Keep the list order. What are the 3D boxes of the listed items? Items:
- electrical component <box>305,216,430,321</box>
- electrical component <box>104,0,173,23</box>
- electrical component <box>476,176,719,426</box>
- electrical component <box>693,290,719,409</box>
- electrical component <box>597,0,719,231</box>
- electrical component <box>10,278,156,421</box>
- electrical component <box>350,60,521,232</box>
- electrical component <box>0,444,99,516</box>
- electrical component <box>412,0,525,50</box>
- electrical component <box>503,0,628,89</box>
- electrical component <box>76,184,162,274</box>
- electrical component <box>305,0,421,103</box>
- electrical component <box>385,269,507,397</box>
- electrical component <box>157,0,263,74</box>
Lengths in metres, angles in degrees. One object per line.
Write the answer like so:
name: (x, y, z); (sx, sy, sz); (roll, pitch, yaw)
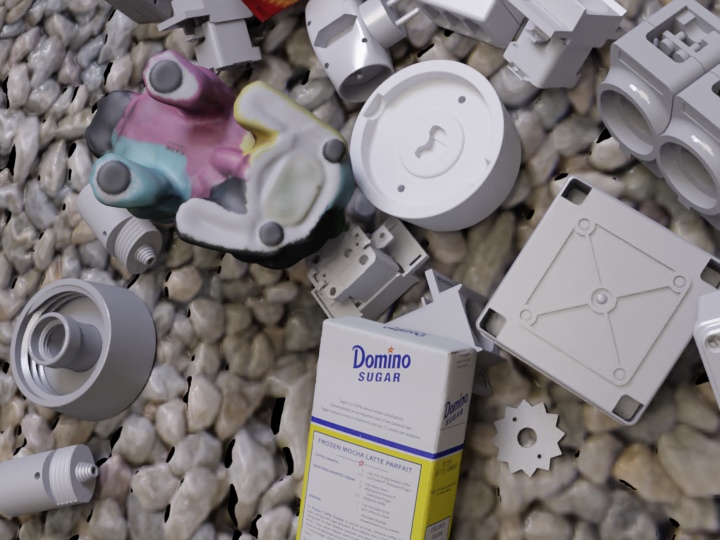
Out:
electrical component: (0.000, 0.000, 0.721); (0.081, 0.064, 0.042); (-44, 59, 12)
electrical component: (-0.162, -0.253, 0.889); (0.076, 0.047, 0.083); (4, 78, 29)
electrical component: (0.141, 0.018, 0.627); (0.109, 0.056, 0.108); (33, 92, 12)
electrical component: (0.241, 0.055, 0.554); (0.109, 0.056, 0.108); (-18, 103, 23)
electrical component: (0.208, -0.071, 0.607); (0.062, 0.089, 0.150); (-36, 60, -9)
electrical component: (-0.218, 0.058, 0.821); (0.108, 0.060, 0.108); (-8, 72, 26)
electrical component: (0.055, -0.077, 0.715); (0.108, 0.060, 0.108); (-8, 72, 26)
electrical component: (-0.232, 0.158, 0.811); (0.081, 0.043, 0.043); (-15, 69, 23)
electrical component: (0.085, -0.204, 0.743); (0.066, 0.047, 0.076); (28, 90, 31)
electrical component: (0.129, -0.151, 0.691); (0.042, 0.081, 0.063); (50, 130, 30)
electrical component: (-0.183, -0.032, 0.839); (0.043, 0.043, 0.081); (-48, 60, 8)
electrical component: (0.007, -0.173, 0.778); (0.079, 0.043, 0.077); (-30, 64, 19)
electrical component: (0.053, 0.045, 0.692); (0.064, 0.042, 0.081); (-25, 65, 21)
electrical component: (-0.107, -0.183, 0.825); (0.042, 0.081, 0.063); (-8, 99, 52)
